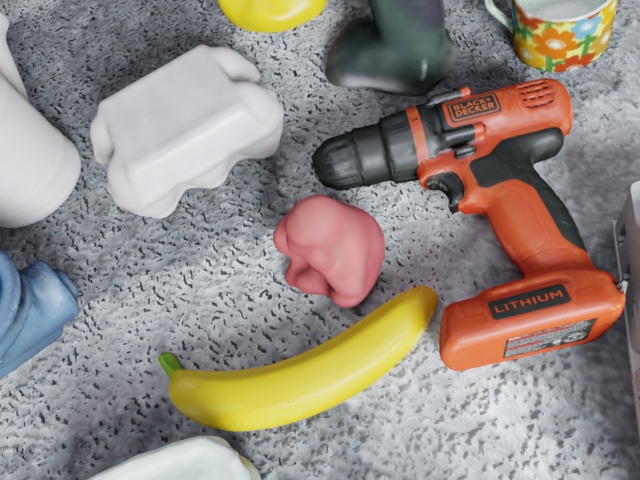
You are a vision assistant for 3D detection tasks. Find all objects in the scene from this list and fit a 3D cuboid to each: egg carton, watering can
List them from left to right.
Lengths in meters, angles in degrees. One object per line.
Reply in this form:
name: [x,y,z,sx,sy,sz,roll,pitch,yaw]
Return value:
watering can: [-0.287,-0.104,0.444,0.101,0.194,0.172,-18,59,6]
egg carton: [-0.106,-0.088,0.459,0.150,0.069,0.107,-32,59,-3]

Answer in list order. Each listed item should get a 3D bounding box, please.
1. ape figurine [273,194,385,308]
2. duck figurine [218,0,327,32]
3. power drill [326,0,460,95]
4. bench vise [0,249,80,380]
ape figurine: [0.003,0.001,0.367,0.076,0.092,0.077,-29,59,0]
duck figurine: [-0.051,-0.243,0.517,0.104,0.086,0.077,-1,62,15]
power drill: [0.028,-0.202,0.401,0.229,0.209,0.076,11,66,21]
bench vise: [-0.270,0.070,0.332,0.121,0.220,0.207,18,69,23]
